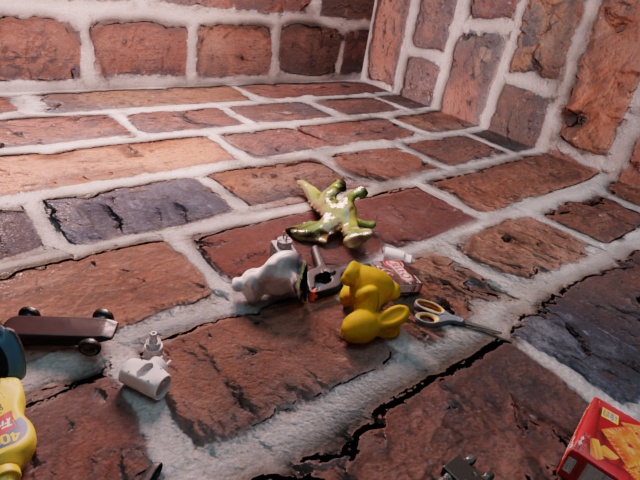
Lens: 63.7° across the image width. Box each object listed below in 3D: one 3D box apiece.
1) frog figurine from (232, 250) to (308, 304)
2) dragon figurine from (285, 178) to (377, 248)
[{"bbox_3d":[-0.110,0.081,1.144,0.159,0.123,0.136,5,-6,10],"label":"frog figurine"},{"bbox_3d":[0.004,-0.074,1.479,0.413,0.120,0.246,22,38,38],"label":"dragon figurine"}]
